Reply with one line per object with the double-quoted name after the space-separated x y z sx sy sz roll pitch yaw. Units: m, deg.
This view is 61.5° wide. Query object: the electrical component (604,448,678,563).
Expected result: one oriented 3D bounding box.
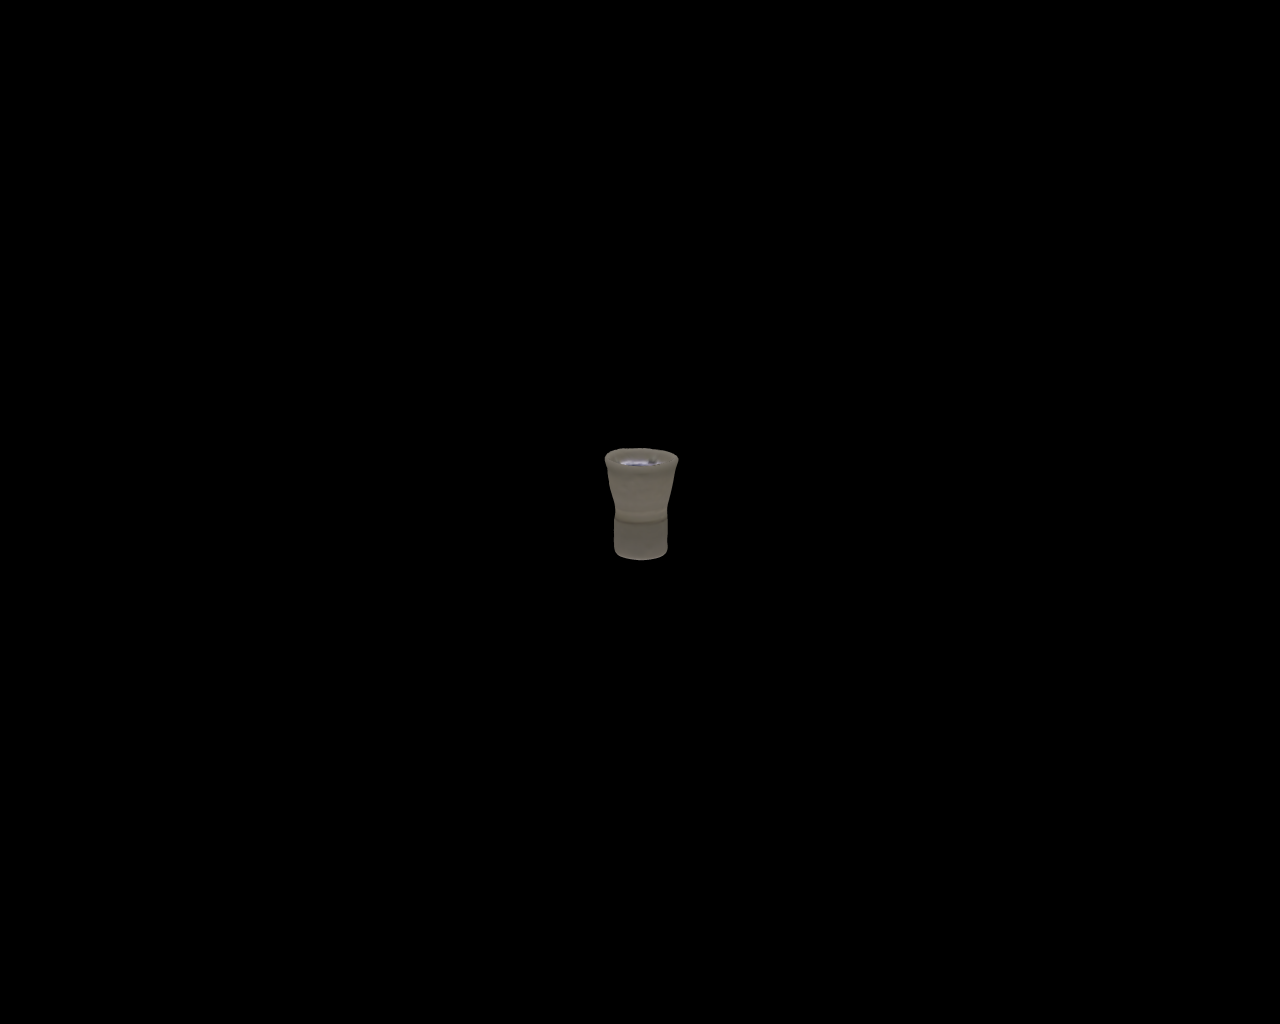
0.001 -0.003 0.650 0.044 0.065 0.044 0 16 0 "electrical component"
